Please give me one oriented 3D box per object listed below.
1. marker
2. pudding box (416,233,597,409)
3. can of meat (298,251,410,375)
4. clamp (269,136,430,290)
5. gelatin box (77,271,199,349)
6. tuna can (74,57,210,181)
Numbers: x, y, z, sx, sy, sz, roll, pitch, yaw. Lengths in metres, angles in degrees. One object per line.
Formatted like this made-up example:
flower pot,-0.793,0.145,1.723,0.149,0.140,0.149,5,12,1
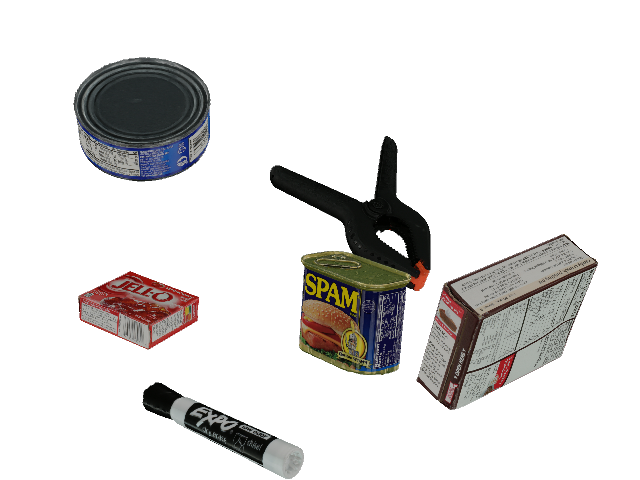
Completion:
marker,-0.061,0.109,0.627,0.121,0.020,0.020,17,10,37
pudding box,0.123,0.054,0.706,0.113,0.090,0.039,-21,47,-33
can of meat,0.027,0.063,0.927,0.057,0.084,0.102,-9,19,-40
clamp,0.048,-0.028,1.173,0.164,0.210,0.036,-12,-37,-21
gelatin box,-0.172,0.064,1.008,0.089,0.030,0.073,19,27,28
tuna can,-0.113,-0.078,0.686,0.086,0.086,0.034,0,-43,-5
